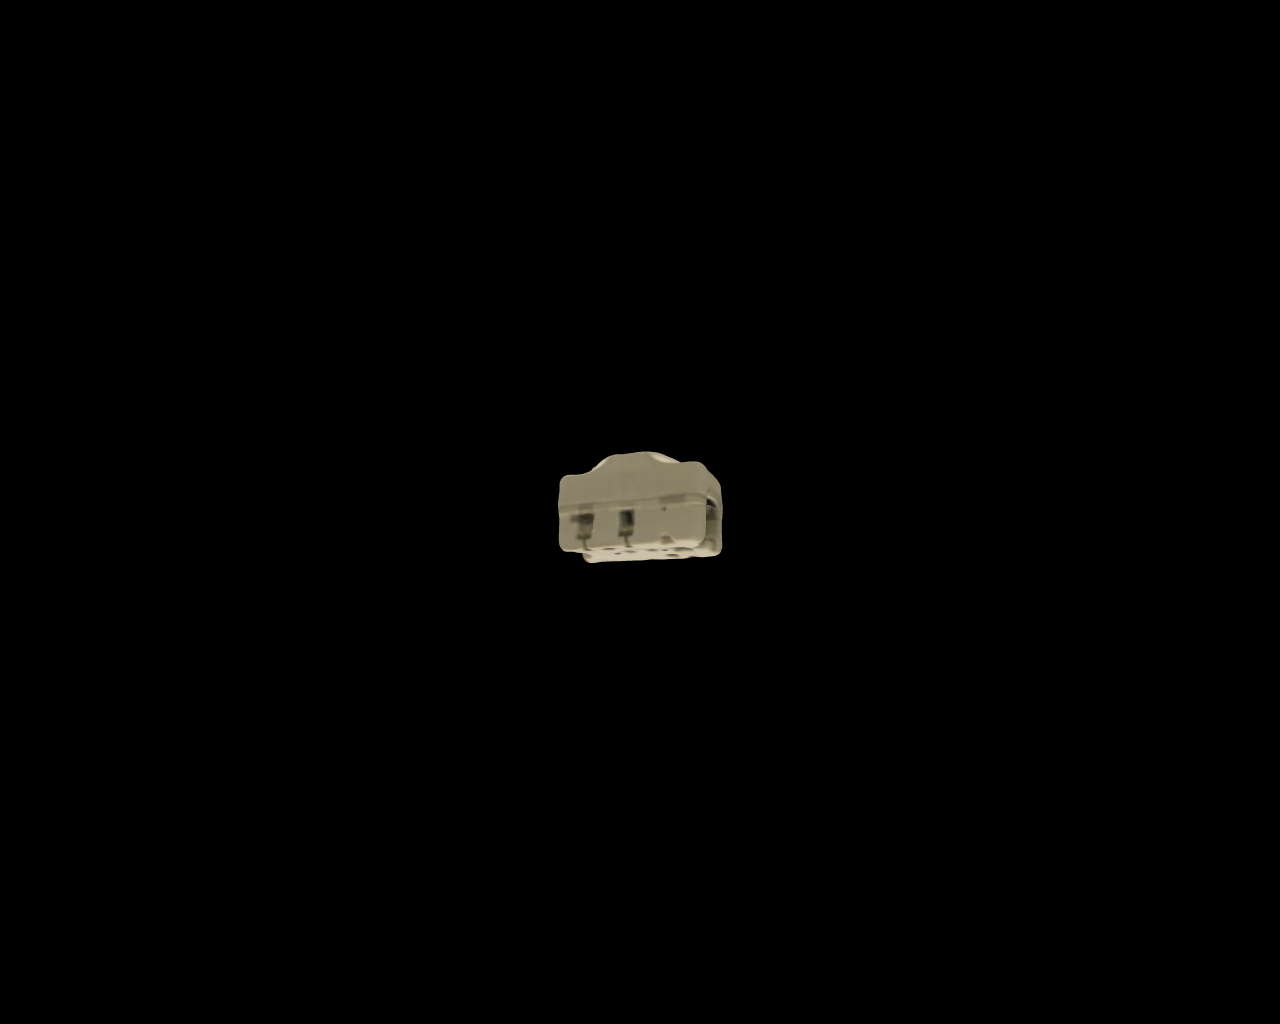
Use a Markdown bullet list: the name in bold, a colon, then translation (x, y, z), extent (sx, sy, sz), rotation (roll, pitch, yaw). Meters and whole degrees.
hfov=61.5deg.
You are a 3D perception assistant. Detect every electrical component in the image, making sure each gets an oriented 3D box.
- **electrical component**: translation (0.001, -0.003, 0.650), extent (0.089, 0.056, 0.050), rotation (-5, -15, 18)
